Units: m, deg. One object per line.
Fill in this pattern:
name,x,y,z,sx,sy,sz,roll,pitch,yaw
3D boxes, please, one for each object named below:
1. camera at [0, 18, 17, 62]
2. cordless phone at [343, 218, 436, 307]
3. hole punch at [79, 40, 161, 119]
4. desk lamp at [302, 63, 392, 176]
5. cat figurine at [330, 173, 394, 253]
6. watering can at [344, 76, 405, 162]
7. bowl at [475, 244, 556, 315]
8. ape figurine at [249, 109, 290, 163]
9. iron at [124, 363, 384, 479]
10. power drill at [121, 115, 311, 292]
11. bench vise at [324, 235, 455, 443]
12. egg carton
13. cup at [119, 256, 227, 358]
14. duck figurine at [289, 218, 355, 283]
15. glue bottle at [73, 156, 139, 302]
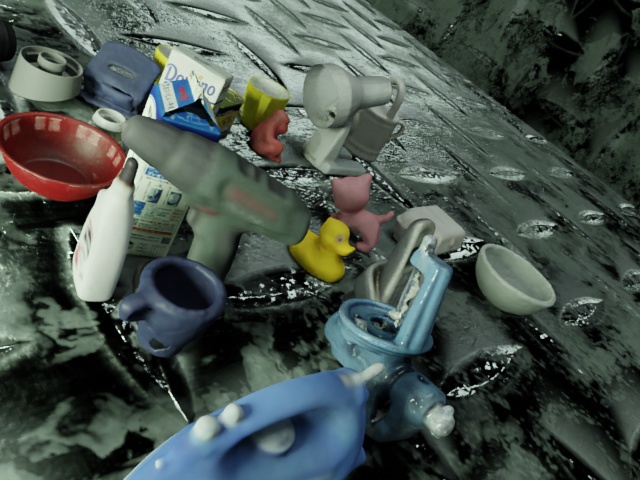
camera,-0.512,-0.297,0.830,0.143,0.100,0.137,45,32,21
cordless phone,0.132,0.045,0.839,0.094,0.185,0.148,46,32,23
hole punch,-0.334,-0.270,0.967,0.109,0.091,0.101,25,30,-12
desk lamp,0.044,-0.246,1.161,0.204,0.213,0.117,-1,43,-44
cat figurine,0.067,-0.058,0.999,0.128,0.117,0.067,32,30,0
watering can,0.128,-0.288,1.323,0.173,0.194,0.100,-5,46,-47
bowl,0.360,0.088,1.099,0.168,0.074,0.167,24,31,-15
ape figurine,-0.088,-0.208,1.103,0.076,0.092,0.078,27,30,-8
iron,-0.052,0.174,0.517,0.259,0.141,0.118,-1,43,-44
power drill,-0.136,-0.017,0.655,0.230,0.208,0.075,17,33,-25
bench vise,0.112,0.116,0.678,0.207,0.219,0.122,46,33,24
egg carton,0.214,-0.014,1.120,0.151,0.069,0.107,-10,50,-50
cup,-0.164,0.081,0.598,0.091,0.095,0.118,45,32,22
duck figurine,0.008,0.003,0.885,0.104,0.086,0.078,40,31,15
glue bottle,-0.224,-0.017,0.610,0.037,0.173,0.078,5,39,-39
